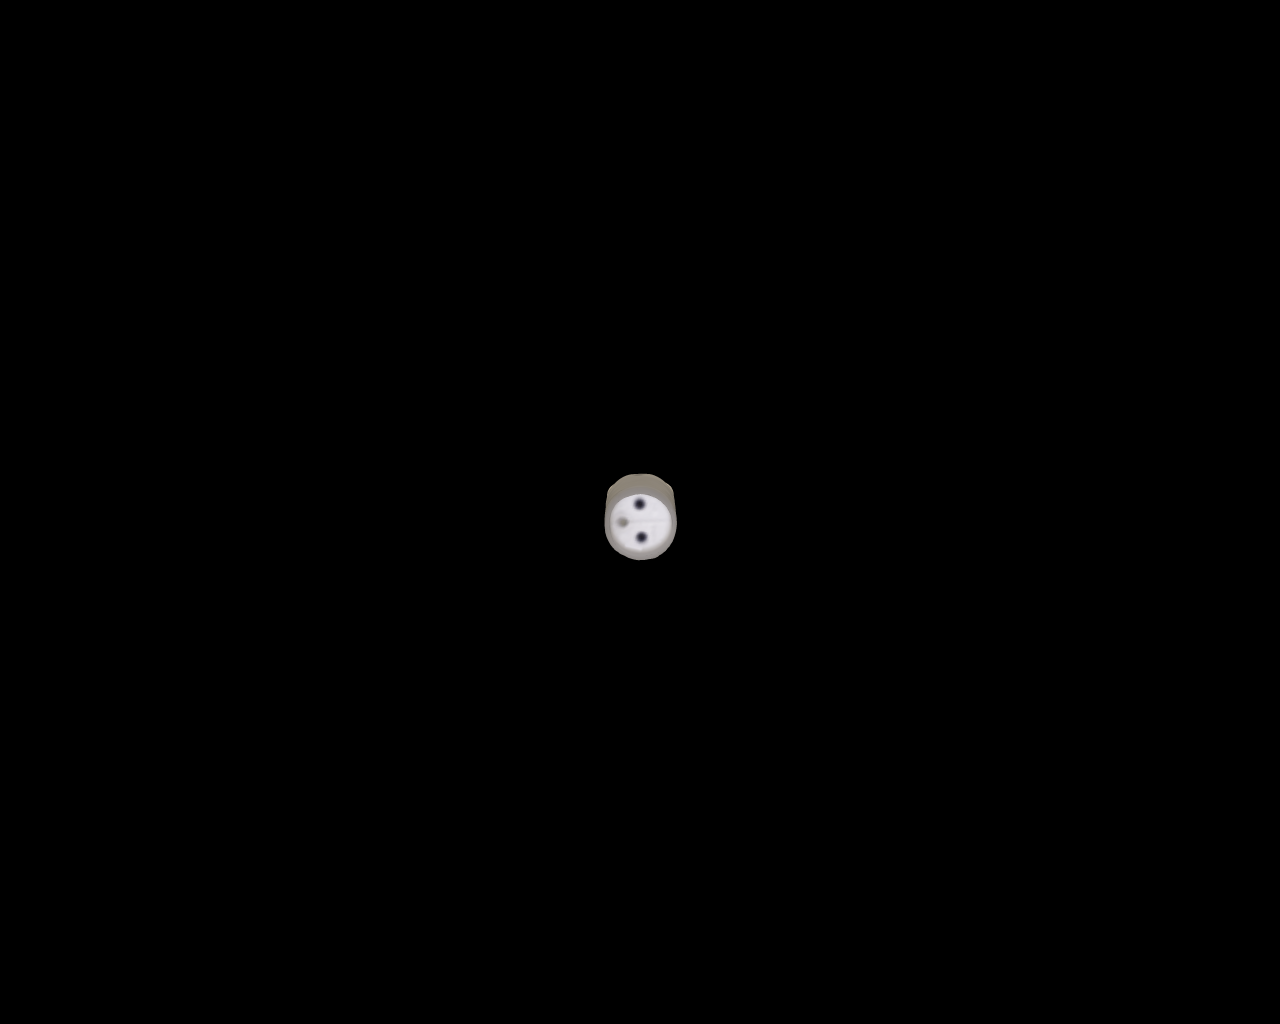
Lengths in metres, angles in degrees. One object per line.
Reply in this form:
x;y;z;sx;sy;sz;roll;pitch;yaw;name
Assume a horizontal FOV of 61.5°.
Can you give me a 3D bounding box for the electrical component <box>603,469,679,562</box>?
0.001;-0.003;0.650;0.043;0.043;0.081;0;16;0;electrical component
